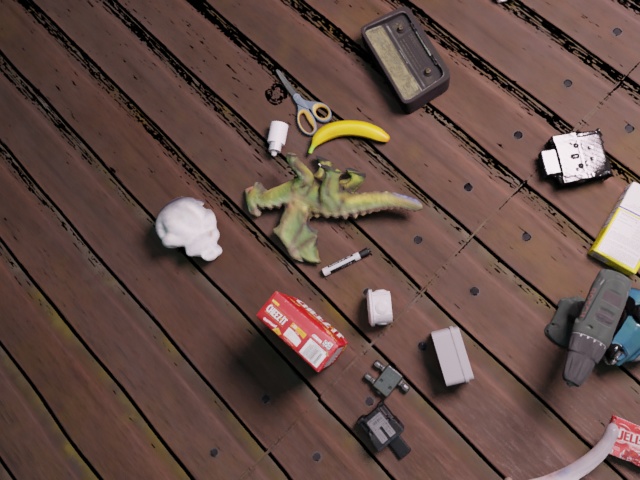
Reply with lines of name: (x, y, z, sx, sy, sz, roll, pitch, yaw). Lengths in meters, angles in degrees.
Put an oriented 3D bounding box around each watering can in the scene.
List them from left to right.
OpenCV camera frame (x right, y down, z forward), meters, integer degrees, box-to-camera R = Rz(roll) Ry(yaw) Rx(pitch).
watering can: (0.453, 0.511, 0.985, 0.224, 0.103, 0.350, 8, 82, 12)

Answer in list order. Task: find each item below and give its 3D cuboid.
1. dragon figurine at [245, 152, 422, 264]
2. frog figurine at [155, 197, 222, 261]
dragon figurine: (0.004, -0.060, 1.192, 0.412, 0.123, 0.240, 25, 102, 15)
frog figurine: (-0.306, -0.018, 1.212, 0.138, 0.120, 0.162, -25, 64, -15)
